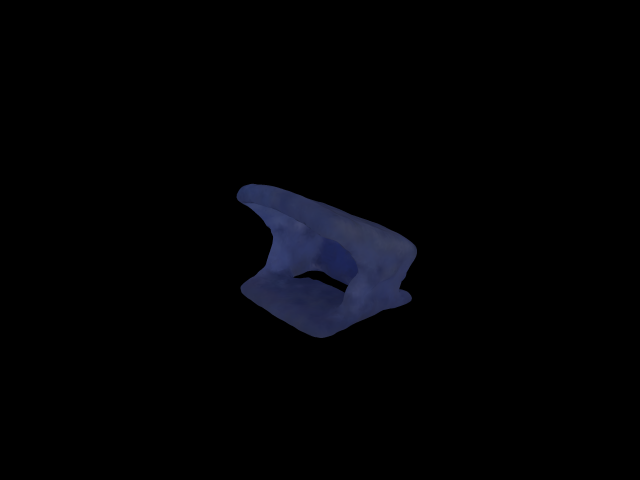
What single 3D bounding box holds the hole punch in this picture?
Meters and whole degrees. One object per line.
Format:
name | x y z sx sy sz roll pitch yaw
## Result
hole punch | 0.004 0.001 0.400 0.101 0.091 0.108 -17 27 -38
